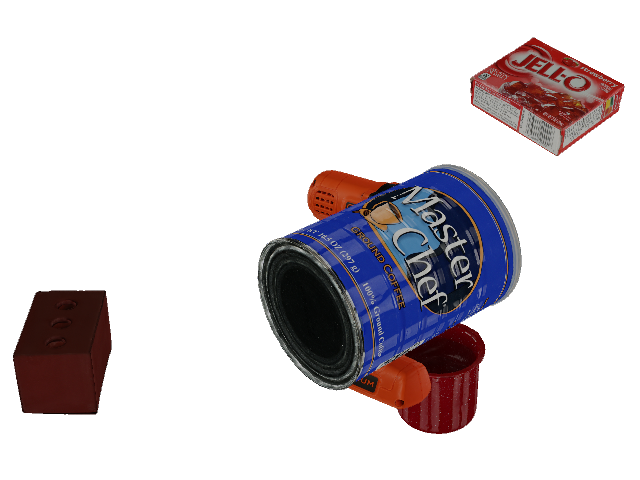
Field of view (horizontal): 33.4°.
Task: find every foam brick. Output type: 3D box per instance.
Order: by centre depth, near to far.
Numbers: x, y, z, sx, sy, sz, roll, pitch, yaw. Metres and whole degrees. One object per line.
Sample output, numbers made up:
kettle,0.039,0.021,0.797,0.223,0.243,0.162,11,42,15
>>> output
foam brick,-0.178,0.077,0.746,0.053,0.051,0.078,0,31,-2

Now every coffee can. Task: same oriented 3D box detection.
coffee can,0.045,0.021,0.693,0.140,0.103,0.103,-25,14,-31

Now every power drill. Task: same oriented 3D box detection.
power drill,0.065,0.044,0.908,0.185,0.188,0.057,20,24,35

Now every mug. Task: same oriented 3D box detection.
mug,0.124,0.133,1.075,0.093,0.081,0.117,21,39,33

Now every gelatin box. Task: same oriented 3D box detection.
gelatin box,0.169,-0.111,0.803,0.073,0.030,0.089,-34,54,-26
